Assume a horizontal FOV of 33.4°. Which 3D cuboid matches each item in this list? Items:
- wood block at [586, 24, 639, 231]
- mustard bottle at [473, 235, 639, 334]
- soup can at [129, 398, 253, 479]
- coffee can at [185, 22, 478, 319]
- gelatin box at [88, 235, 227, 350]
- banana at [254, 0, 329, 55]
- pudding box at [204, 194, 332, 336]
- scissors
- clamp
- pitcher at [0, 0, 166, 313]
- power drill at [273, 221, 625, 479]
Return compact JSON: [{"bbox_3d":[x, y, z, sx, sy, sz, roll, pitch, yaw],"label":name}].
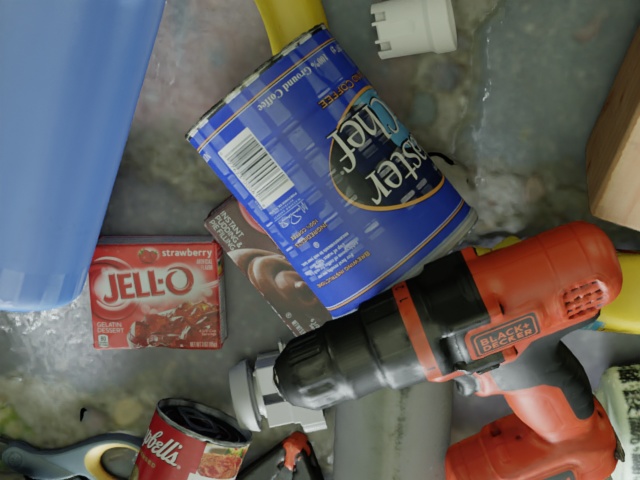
[{"bbox_3d":[0.224,-0.105,0.576,0.091,0.090,0.206,17,125,1],"label":"wood block"},{"bbox_3d":[0.165,0.029,0.644,0.191,0.096,0.058,4,90,6],"label":"mustard bottle"},{"bbox_3d":[-0.094,0.166,0.711,0.068,0.068,0.102,22,96,1],"label":"soup can"},{"bbox_3d":[0.007,-0.036,0.607,0.103,0.102,0.140,-38,94,13],"label":"coffee can"},{"bbox_3d":[-0.108,0.035,0.709,0.089,0.030,0.073,0,103,6],"label":"gelatin box"},{"bbox_3d":[-0.041,-0.156,0.655,0.070,0.037,0.198,-22,100,9],"label":"banana"},{"bbox_3d":[-0.005,0.001,0.686,0.090,0.039,0.113,-39,97,12],"label":"pudding box"},{"bbox_3d":[-0.196,0.143,0.751,0.201,0.016,0.096,39,102,-3],"label":"scissors"},{"bbox_3d":[-0.028,0.220,0.738,0.120,0.039,0.171,23,104,0],"label":"clamp"},{"bbox_3d":[-0.179,-0.089,0.644,0.145,0.149,0.243,13,105,-11],"label":"pitcher"},{"bbox_3d":[0.084,0.085,0.587,0.184,0.057,0.187,-21,135,6],"label":"power drill"}]
